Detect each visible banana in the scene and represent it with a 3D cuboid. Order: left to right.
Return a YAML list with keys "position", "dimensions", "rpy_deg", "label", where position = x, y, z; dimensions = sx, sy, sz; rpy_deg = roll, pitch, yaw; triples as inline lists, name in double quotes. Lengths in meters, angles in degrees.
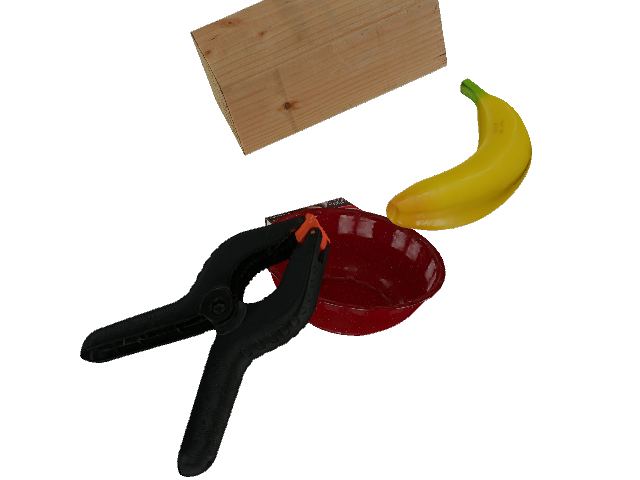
- position: [0.103, -0.050, 0.716]
  dimensions: [0.070, 0.037, 0.197]
  rpy_deg: [17, 34, 13]
  label: "banana"

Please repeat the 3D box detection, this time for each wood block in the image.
- position: [0.000, -0.174, 0.971]
  dimensions: [0.206, 0.090, 0.091]
  rpy_deg: [-24, -39, -5]
  label: "wood block"

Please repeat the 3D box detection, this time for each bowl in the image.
- position: [0.024, 0.034, 0.927]
  dimensions: [0.162, 0.055, 0.162]
  rpy_deg: [7, 30, -4]
  label: "bowl"

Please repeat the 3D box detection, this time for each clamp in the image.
- position: [-0.055, 0.058, 0.652]
  dimensions: [0.171, 0.120, 0.039]
  rpy_deg: [-38, -24, 0]
  label: "clamp"

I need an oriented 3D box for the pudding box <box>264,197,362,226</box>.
- position: [0.005, -0.008, 1.246]
  dimensions: [0.113, 0.039, 0.090]
  rpy_deg: [-18, 31, -28]
  label: "pudding box"
